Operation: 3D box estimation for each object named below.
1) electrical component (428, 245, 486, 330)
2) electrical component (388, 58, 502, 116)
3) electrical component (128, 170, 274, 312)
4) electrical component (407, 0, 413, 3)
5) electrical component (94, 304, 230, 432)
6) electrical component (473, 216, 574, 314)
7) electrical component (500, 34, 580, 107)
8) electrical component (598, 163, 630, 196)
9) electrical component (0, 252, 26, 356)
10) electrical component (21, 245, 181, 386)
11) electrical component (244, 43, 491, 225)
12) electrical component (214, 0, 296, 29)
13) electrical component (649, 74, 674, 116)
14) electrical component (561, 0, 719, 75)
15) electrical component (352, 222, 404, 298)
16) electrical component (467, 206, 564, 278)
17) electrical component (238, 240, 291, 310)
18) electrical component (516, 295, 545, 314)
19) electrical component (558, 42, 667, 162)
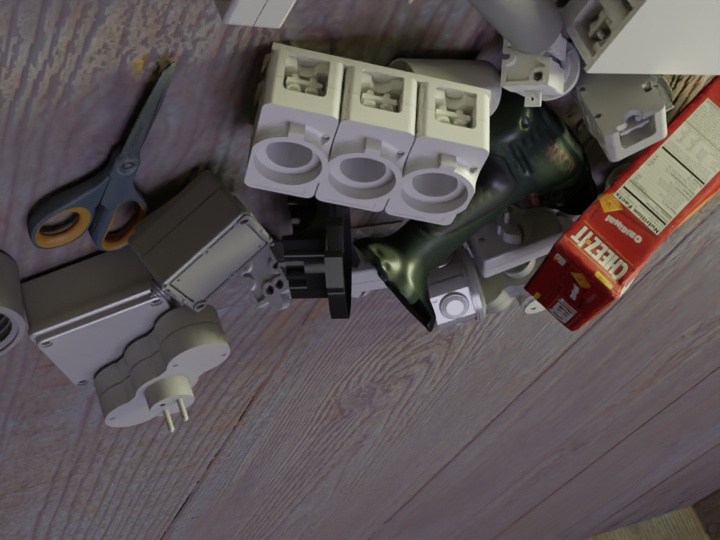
[{"bbox_3d":[0.090,0.017,1.055,0.051,0.080,0.080,-18,155,2],"label":"electrical component"},{"bbox_3d":[0.052,-0.120,0.791,0.077,0.043,0.079,-6,149,-32],"label":"electrical component"},{"bbox_3d":[-0.125,-0.019,0.800,0.096,0.061,0.061,-42,155,-1],"label":"electrical component"},{"bbox_3d":[0.037,-0.189,0.650,0.040,0.040,0.046,5,149,-45],"label":"electrical component"},{"bbox_3d":[-0.156,0.093,0.867,0.138,0.073,0.052,-39,151,30],"label":"electrical component"},{"bbox_3d":[0.161,-0.009,1.094,0.138,0.052,0.074,-29,154,13],"label":"electrical component"},{"bbox_3d":[0.132,-0.151,0.787,0.048,0.066,0.055,3,179,31],"label":"electrical component"},{"bbox_3d":[0.257,-0.064,1.076,0.079,0.043,0.077,-27,155,9],"label":"electrical component"},{"bbox_3d":[-0.299,0.037,0.787,0.108,0.060,0.108,-18,155,-9],"label":"electrical component"},{"bbox_3d":[-0.204,0.036,0.872,0.109,0.056,0.108,-21,155,-5],"label":"electrical component"},{"bbox_3d":[0.004,-0.086,0.729,0.150,0.061,0.089,11,146,-9],"label":"electrical component"},{"bbox_3d":[-0.035,-0.179,0.598,0.076,0.047,0.083,-4,149,-35],"label":"electrical component"},{"bbox_3d":[0.231,-0.141,0.884,0.048,0.066,0.055,-31,174,18],"label":"electrical component"},{"bbox_3d":[0.248,-0.200,0.779,0.186,0.060,0.105,-6,150,-32],"label":"electrical component"},{"bbox_3d":[0.000,0.000,0.982,0.083,0.047,0.075,-9,151,-28],"label":"electrical component"},{"bbox_3d":[0.148,-0.041,1.025,0.083,0.047,0.075,-21,155,-4],"label":"electrical component"},{"bbox_3d":[-0.073,0.002,0.915,0.048,0.066,0.055,-32,173,18],"label":"electrical component"},{"bbox_3d":[0.184,0.013,1.152,0.045,0.055,0.045,-19,155,-9],"label":"electrical component"},{"bbox_3d":[0.194,-0.135,0.826,0.050,0.089,0.055,-26,155,7],"label":"electrical component"}]
